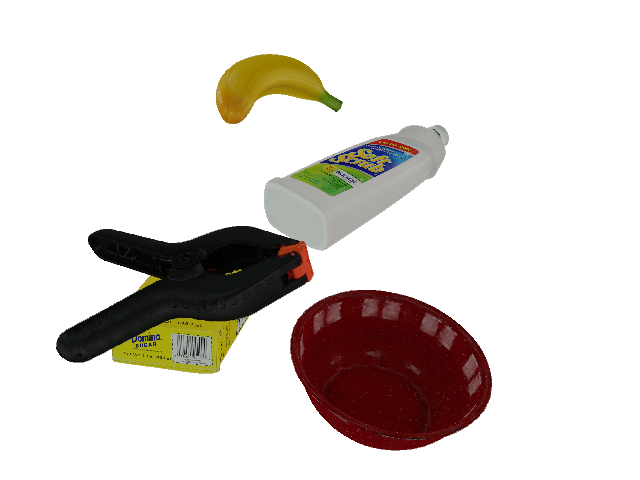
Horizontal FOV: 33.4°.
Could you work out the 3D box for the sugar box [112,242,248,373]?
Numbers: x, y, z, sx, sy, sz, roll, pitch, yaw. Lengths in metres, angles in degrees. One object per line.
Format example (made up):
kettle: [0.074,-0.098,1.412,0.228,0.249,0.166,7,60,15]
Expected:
sugar box: [-0.111,0.054,0.949,0.093,0.048,0.176,6,25,9]

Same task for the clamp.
clamp: [-0.093,0.032,0.709,0.172,0.120,0.039,-5,-44,18]

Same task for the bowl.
bowl: [0.051,0.112,0.845,0.162,0.055,0.162,9,37,-7]

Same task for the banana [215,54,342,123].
banana: [-0.047,-0.141,0.968,0.070,0.037,0.197,36,26,19]

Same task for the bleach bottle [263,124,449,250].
bleach bottle: [0.056,-0.079,1.251,0.103,0.068,0.250,29,45,34]
